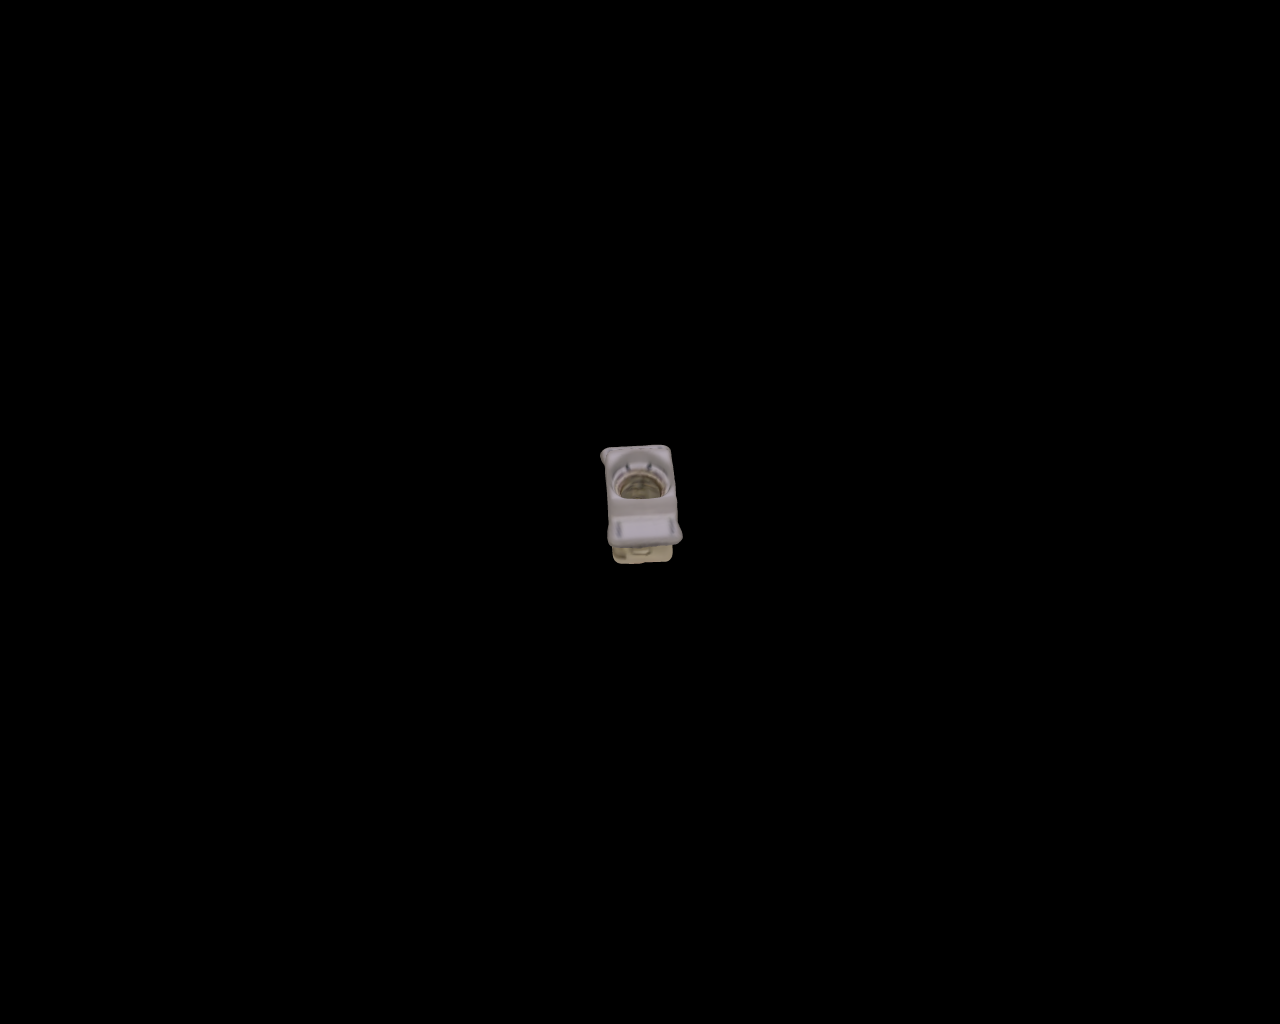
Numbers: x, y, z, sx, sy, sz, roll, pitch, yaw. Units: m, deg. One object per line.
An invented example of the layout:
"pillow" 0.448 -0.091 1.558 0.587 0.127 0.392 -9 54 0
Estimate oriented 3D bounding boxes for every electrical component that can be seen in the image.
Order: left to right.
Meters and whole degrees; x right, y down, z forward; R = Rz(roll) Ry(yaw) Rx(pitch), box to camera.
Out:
"electrical component" 0.001 -0.003 0.650 0.042 0.081 0.063 -2 -43 -2
